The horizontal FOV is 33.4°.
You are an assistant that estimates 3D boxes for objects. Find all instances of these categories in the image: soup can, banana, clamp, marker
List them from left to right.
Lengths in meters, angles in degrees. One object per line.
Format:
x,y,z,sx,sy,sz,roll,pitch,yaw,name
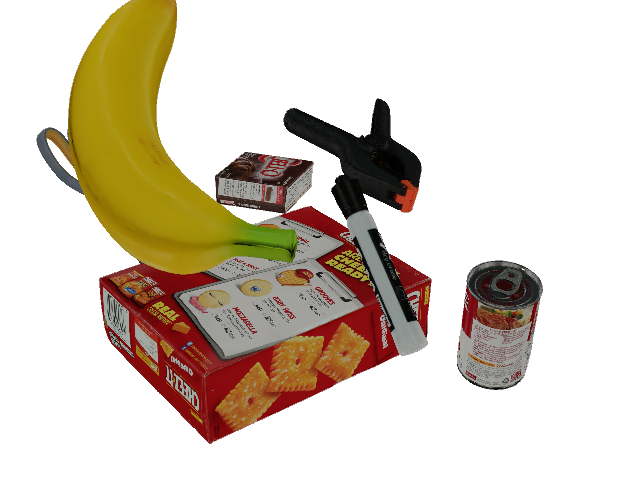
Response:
-0.073,-0.047,0.453,0.069,0.037,0.198,-8,45,-20,banana
0.038,-0.089,1.058,0.120,0.039,0.171,-9,39,-16,clamp
0.035,0.013,0.663,0.020,0.121,0.020,-20,-18,-7,marker
0.164,0.079,0.985,0.068,0.102,0.068,1,37,-1,soup can

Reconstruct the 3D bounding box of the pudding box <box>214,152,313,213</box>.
-0.066,-0.071,1.276,0.090,0.039,0.113,8,24,13,pudding box

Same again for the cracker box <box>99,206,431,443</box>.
-0.044,0.059,0.858,0.213,0.072,0.164,-20,35,-32,cracker box

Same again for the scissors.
-0.211,-0.043,1.093,0.016,0.201,0.096,-28,26,27,scissors
